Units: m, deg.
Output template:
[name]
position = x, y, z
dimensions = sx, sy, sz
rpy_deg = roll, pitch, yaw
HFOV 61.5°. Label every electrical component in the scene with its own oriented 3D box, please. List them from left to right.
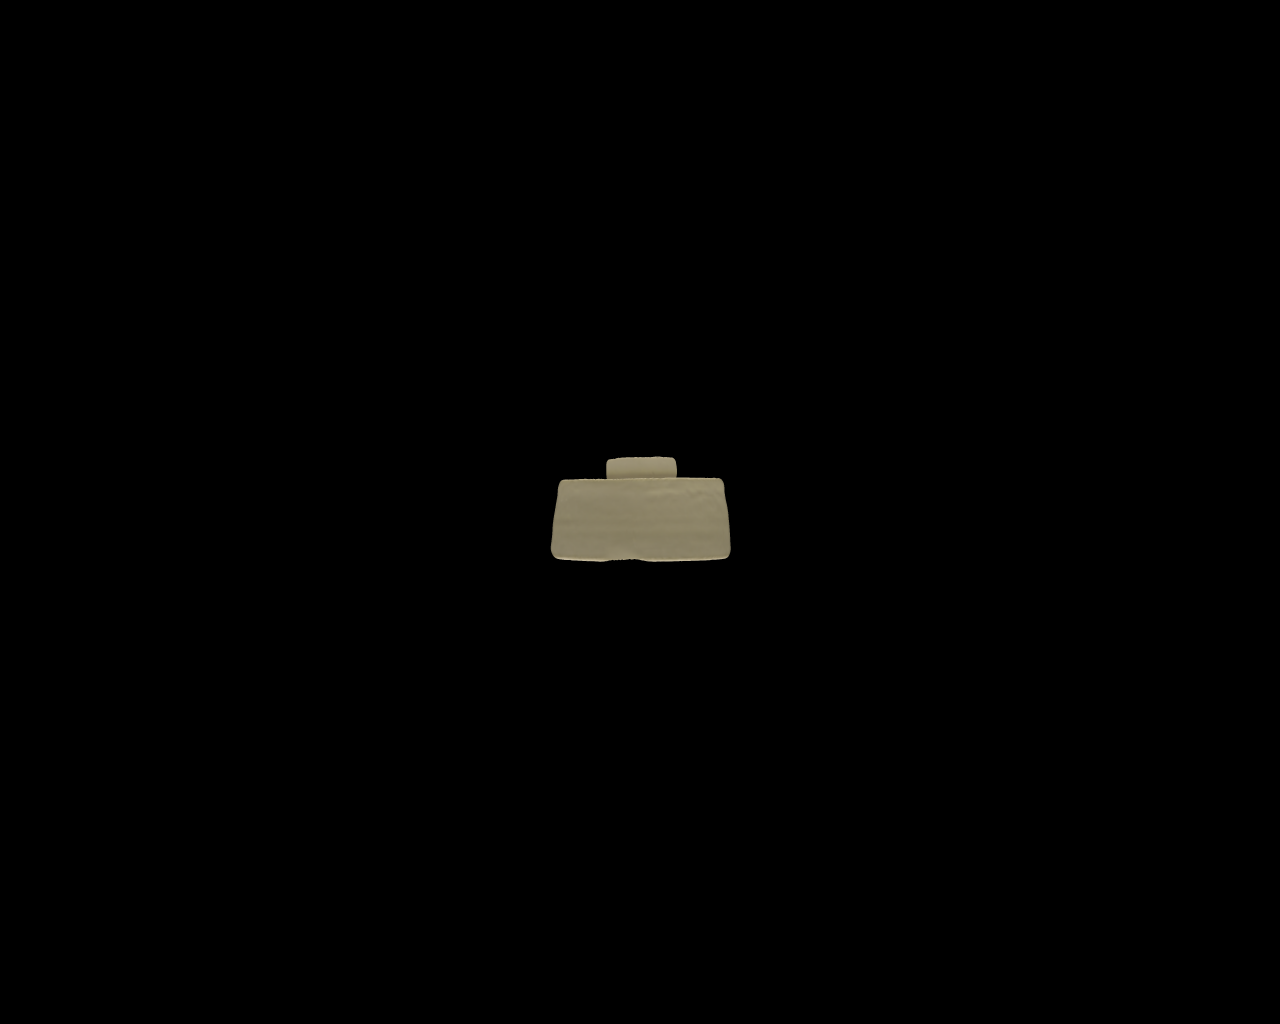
[electrical component]
position = 0.001, -0.003, 0.650
dimensions = 0.108, 0.060, 0.108
rpy_deg = 0, 0, 0
